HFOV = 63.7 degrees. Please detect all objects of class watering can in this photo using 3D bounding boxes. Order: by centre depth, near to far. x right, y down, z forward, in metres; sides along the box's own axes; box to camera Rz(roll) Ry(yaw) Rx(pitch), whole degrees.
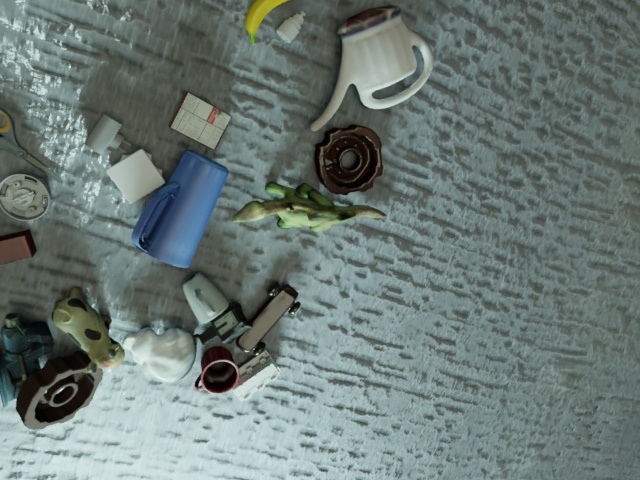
[{"bbox_3d":[0.104,-0.403,1.192,0.349,0.105,0.221,-26,110,-10],"label":"watering can"}]

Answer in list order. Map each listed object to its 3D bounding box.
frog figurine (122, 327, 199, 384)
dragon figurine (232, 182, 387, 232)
[{"bbox_3d":[-0.374,0.258,1.200,0.158,0.125,0.136,32,113,-34],"label":"frog figurine"},{"bbox_3d":[0.004,-0.059,1.179,0.410,0.244,0.121,1,101,-16],"label":"dragon figurine"}]
